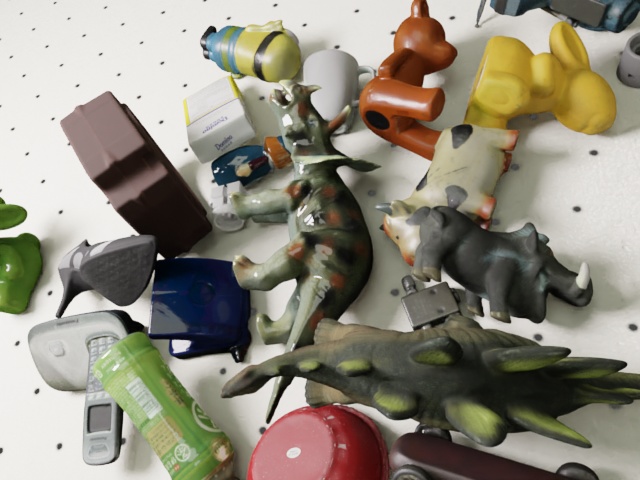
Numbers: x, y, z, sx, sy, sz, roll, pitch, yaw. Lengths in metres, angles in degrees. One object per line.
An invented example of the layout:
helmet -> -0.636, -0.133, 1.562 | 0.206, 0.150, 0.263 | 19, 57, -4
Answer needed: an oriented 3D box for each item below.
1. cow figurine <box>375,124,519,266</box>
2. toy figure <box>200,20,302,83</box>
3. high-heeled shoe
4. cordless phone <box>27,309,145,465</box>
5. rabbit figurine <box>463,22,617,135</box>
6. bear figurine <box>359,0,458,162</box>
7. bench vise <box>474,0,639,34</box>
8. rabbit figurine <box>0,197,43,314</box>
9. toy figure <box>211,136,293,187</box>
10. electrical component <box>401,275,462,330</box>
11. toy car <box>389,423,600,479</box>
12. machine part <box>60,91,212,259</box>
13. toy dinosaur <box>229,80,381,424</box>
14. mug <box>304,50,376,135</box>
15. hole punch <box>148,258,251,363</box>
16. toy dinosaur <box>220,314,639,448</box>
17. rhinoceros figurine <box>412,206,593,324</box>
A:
cow figurine -> 0.150, -0.055, 0.650 | 0.127, 0.085, 0.195 | 20, 72, 21
toy figure -> -0.114, -0.304, 0.880 | 0.180, 0.082, 0.089 | 14, 78, 20
high-heeled shoe -> -0.276, 0.018, 0.721 | 0.249, 0.086, 0.145 | -27, 36, 28
cordless phone -> -0.294, 0.186, 0.671 | 0.147, 0.088, 0.184 | -12, 63, 13
rabbit figurine -> 0.283, -0.186, 0.677 | 0.173, 0.121, 0.162 | 19, 60, 12
bear figurine -> 0.140, -0.223, 0.730 | 0.132, 0.120, 0.196 | 24, 67, 25
bench vise -> 0.352, -0.359, 0.735 | 0.240, 0.128, 0.224 | -32, 44, -25
rabbit figurine -> -0.490, 0.013, 0.779 | 0.121, 0.170, 0.159 | 19, 71, 26
toy figure -> -0.081, -0.121, 0.780 | 0.154, 0.057, 0.064 | -20, 56, 6
electrical component -> 0.130, 0.076, 0.620 | 0.063, 0.021, 0.094 | -23, 56, 5
toy car -> 0.162, 0.227, 0.490 | 0.202, 0.089, 0.053 | 11, 106, 21
machine part -> -0.241, -0.085, 0.729 | 0.087, 0.201, 0.201 | -37, 56, -5
toy dinosaur -> -0.002, 0.001, 0.658 | 0.192, 0.131, 0.405 | -16, 64, 11
mug -> 0.028, -0.210, 0.786 | 0.110, 0.080, 0.107 | -1, 73, 11
hole punch -> -0.151, 0.081, 0.677 | 0.116, 0.092, 0.142 | -11, 56, 9
toy dinosaur -> 0.150, 0.126, 0.481 | 0.471, 0.198, 0.105 | 2, 86, -16
rhinoceros figurine -> 0.191, 0.029, 0.571 | 0.190, 0.073, 0.112 | 24, 82, 1
